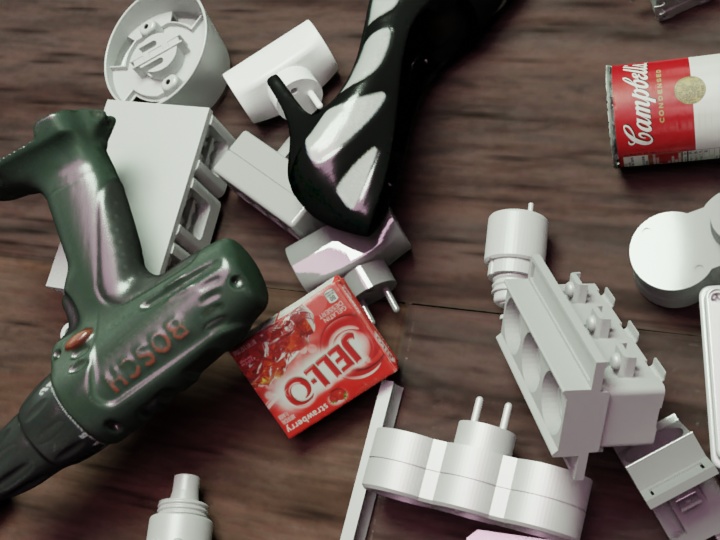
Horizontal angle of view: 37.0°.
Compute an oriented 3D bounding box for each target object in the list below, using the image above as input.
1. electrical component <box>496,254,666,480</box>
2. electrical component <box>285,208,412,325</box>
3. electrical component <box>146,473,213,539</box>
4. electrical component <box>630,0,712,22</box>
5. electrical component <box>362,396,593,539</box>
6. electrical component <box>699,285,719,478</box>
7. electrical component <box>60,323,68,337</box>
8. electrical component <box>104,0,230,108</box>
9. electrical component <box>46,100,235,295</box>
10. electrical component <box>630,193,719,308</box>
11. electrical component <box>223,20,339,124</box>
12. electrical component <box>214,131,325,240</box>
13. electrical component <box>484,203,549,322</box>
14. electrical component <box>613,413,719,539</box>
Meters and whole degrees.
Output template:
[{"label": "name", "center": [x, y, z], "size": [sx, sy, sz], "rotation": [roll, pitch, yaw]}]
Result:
[{"label": "electrical component", "center": [0.128, 0.053, 0.635], "size": [0.063, 0.078, 0.121], "rotation": [-1, 29, -9]}, {"label": "electrical component", "center": [0.000, 0.000, 0.739], "size": [0.077, 0.043, 0.079], "rotation": [-29, 72, 5]}, {"label": "electrical component", "center": [-0.119, 0.168, 0.715], "size": [0.048, 0.048, 0.062], "rotation": [-5, 62, 17]}, {"label": "electrical component", "center": [0.216, -0.212, 0.748], "size": [0.081, 0.042, 0.063], "rotation": [-23, 68, 10]}, {"label": "electrical component", "center": [0.075, 0.115, 0.665], "size": [0.138, 0.052, 0.073], "rotation": [10, 74, 22]}, {"label": "electrical component", "center": [0.257, 0.064, 0.622], "size": [0.109, 0.056, 0.108], "rotation": [-4, 69, 17]}, {"label": "electrical component", "center": [-0.190, 0.054, 0.771], "size": [0.043, 0.062, 0.043], "rotation": [-6, 68, 16]}, {"label": "electrical component", "center": [-0.152, -0.164, 0.838], "size": [0.099, 0.064, 0.099], "rotation": [-6, 69, 16]}, {"label": "electrical component", "center": [-0.157, -0.042, 0.796], "size": [0.089, 0.061, 0.150], "rotation": [8, 73, 21]}, {"label": "electrical component", "center": [0.233, -0.026, 0.654], "size": [0.138, 0.073, 0.052], "rotation": [-21, 65, 10]}, {"label": "electrical component", "center": [-0.052, -0.137, 0.799], "size": [0.077, 0.043, 0.079], "rotation": [-33, 51, 1]}, {"label": "electrical component", "center": [-0.047, -0.072, 0.779], "size": [0.083, 0.047, 0.075], "rotation": [36, 84, 26]}, {"label": "electrical component", "center": [0.102, -0.004, 0.708], "size": [0.040, 0.040, 0.078], "rotation": [2, 71, 19]}, {"label": "electrical component", "center": [0.182, 0.123, 0.616], "size": [0.042, 0.081, 0.063], "rotation": [-31, 92, 7]}]
